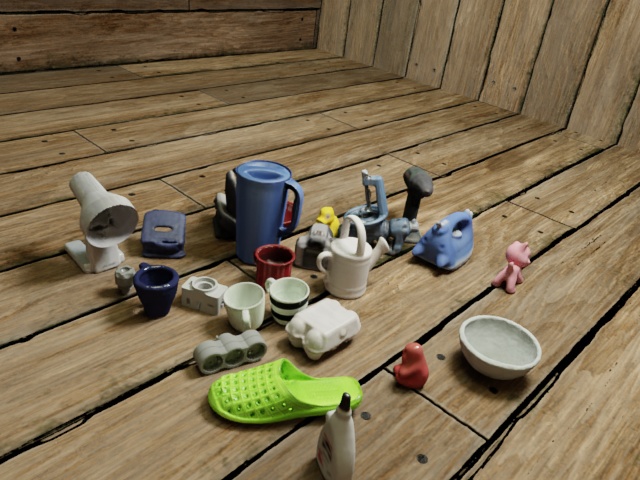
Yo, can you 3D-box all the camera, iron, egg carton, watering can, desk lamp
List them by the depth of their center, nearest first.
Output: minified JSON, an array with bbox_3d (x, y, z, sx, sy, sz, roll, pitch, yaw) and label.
[{"bbox_3d":[0.009,0.182,1.182,0.107,0.069,0.151,29,36,33],"label":"egg carton"},{"bbox_3d":[-0.502,-0.034,1.288,0.118,0.213,0.202,-20,40,-40],"label":"desk lamp"},{"bbox_3d":[0.077,0.030,1.341,0.173,0.194,0.100,-21,40,-41],"label":"watering can"},{"bbox_3d":[0.013,0.005,1.464,0.143,0.101,0.137,9,29,2],"label":"camera"},{"bbox_3d":[0.362,-0.019,1.553,0.118,0.141,0.259,28,35,31],"label":"iron"}]

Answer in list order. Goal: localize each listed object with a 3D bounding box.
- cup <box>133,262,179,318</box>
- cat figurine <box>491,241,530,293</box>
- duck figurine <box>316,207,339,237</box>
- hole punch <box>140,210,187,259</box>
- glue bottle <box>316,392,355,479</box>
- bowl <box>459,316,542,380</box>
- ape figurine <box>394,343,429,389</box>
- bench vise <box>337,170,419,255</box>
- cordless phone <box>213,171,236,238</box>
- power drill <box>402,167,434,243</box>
[{"bbox_3d":[-0.348,0.107,1.200,0.092,0.095,0.117,-17,38,-37],"label":"cup"},{"bbox_3d":[0.502,0.057,1.477,0.067,0.118,0.128,23,33,25],"label":"cat figurine"},{"bbox_3d":[0.019,-0.052,1.581,0.077,0.086,0.105,23,33,25],"label":"duck figurine"},{"bbox_3d":[-0.382,-0.015,1.410,0.109,0.091,0.101,2,30,-10],"label":"hole punch"},{"bbox_3d":[0.029,0.298,0.877,0.037,0.173,0.078,-8,33,-26],"label":"glue bottle"},{"bbox_3d":[0.361,0.233,1.176,0.167,0.075,0.167,6,29,-3],"label":"bowl"},{"bbox_3d":[0.177,0.236,1.106,0.076,0.092,0.078,26,34,30],"label":"ape figurine"},{"bbox_3d":[0.160,-0.080,1.529,0.207,0.220,0.121,2,30,-11],"label":"bench vise"},{"bbox_3d":[-0.234,-0.109,1.517,0.094,0.185,0.147,-3,31,-19],"label":"cordless phone"},{"bbox_3d":[0.266,-0.102,1.606,0.075,0.208,0.229,5,29,-4],"label":"power drill"}]
